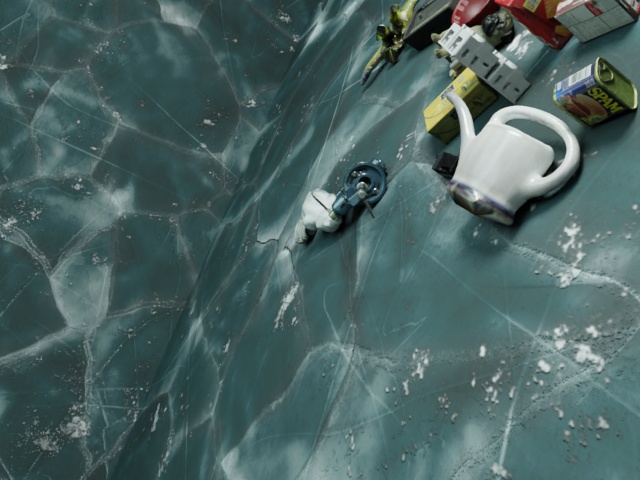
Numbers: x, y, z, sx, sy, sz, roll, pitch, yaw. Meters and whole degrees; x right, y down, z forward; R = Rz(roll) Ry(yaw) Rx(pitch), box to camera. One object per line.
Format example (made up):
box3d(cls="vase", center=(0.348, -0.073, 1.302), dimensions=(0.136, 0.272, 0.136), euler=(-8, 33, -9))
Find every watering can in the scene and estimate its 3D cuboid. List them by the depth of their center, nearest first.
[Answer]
box3d(cls="watering can", center=(0.323, -0.164, 0.997), dimensions=(0.223, 0.103, 0.353), euler=(-57, 40, 7))

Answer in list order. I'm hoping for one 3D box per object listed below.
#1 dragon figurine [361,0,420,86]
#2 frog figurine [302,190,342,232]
box3d(cls="dragon figurine", center=(0.275, -0.744, 1.821), dimensions=(0.402, 0.122, 0.248), euler=(-46, 9, 48))
box3d(cls="frog figurine", center=(0.005, -0.079, 1.577), dimensions=(0.136, 0.121, 0.162), euler=(-35, 18, 13))
